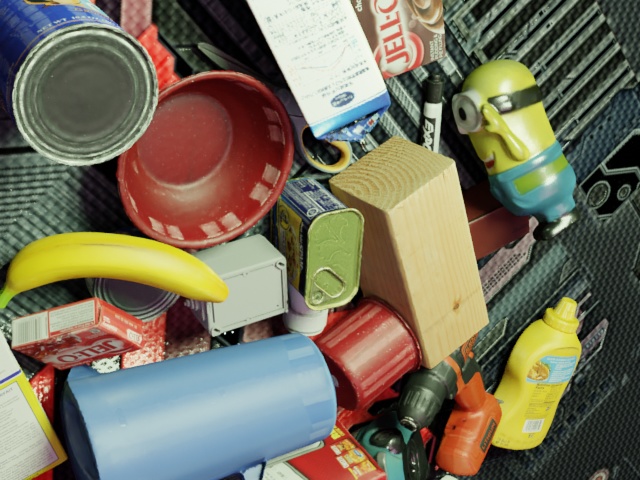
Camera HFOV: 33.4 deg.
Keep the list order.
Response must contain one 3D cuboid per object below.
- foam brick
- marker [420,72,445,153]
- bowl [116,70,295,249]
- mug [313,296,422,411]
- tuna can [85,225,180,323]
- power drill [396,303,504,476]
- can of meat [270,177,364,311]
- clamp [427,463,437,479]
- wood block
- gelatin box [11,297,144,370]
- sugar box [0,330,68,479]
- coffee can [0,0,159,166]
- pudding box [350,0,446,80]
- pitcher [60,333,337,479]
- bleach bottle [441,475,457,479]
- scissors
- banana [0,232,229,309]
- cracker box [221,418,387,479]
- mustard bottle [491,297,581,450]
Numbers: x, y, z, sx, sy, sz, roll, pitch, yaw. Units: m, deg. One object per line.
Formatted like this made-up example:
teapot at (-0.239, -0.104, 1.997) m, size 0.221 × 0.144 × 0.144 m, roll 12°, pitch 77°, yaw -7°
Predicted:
foam brick at (0.173, -0.023, 1.117) m, size 0.078 × 0.051 × 0.053 m, roll -26°, pitch 128°, yaw -17°
marker at (0.109, -0.106, 1.050) m, size 0.020 × 0.020 × 0.121 m, roll -13°, pitch 122°, yaw -26°
bowl at (-0.105, -0.075, 0.911) m, size 0.161 × 0.055 × 0.162 m, roll -15°, pitch 123°, yaw -24°
mug at (0.035, 0.117, 1.077) m, size 0.081 × 0.117 × 0.093 m, roll -36°, pitch 103°, yaw -26°
tuna can at (-0.165, 0.030, 0.949) m, size 0.086 × 0.034 × 0.086 m, roll -15°, pitch 123°, yaw -24°
power drill at (0.145, 0.174, 1.166) m, size 0.184 × 0.057 × 0.187 m, roll -56°, pitch 144°, yaw -36°
can of meat at (-0.007, 0.001, 0.998) m, size 0.057 × 0.084 × 0.102 m, roll -12°, pitch 122°, yaw -26°
clamp at (0.058, 0.302, 1.242) m, size 0.171 × 0.039 × 0.120 m, roll 15°, pitch 107°, yaw -41°
wood block at (0.092, 0.014, 1.056) m, size 0.090 × 0.090 × 0.206 m, roll -35°, pitch 130°, yaw -22°
gelatin box at (-0.207, 0.082, 0.916) m, size 0.089 × 0.030 × 0.073 m, roll -15°, pitch 154°, yaw 17°
sugar box at (-0.296, 0.143, 0.926) m, size 0.093 × 0.048 × 0.176 m, roll -27°, pitch 124°, yaw -16°
coffee can at (-0.190, -0.127, 0.773) m, size 0.102 × 0.140 × 0.103 m, roll -15°, pitch 123°, yaw -24°
pudding box at (0.063, -0.203, 0.951) m, size 0.090 × 0.039 × 0.113 m, roll -23°, pitch 126°, yaw -18°
pitcher at (-0.108, 0.176, 0.990) m, size 0.242 × 0.145 × 0.149 m, roll -13°, pitch 118°, yaw -23°
bleach bottle at (0.079, 0.365, 1.237) m, size 0.102 × 0.068 × 0.251 m, roll 11°, pitch 124°, yaw -39°
scissors at (-0.018, -0.138, 0.955) m, size 0.096 × 0.016 × 0.201 m, roll -44°, pitch 130°, yaw -4°
banana at (-0.174, 0.024, 0.895) m, size 0.197 × 0.037 × 0.070 m, roll 1°, pitch 138°, yaw -9°
cracker box at (-0.063, 0.249, 1.053) m, size 0.213 × 0.164 × 0.072 m, roll -22°, pitch 127°, yaw -21°
mustard bottle at (0.260, 0.156, 1.270) m, size 0.096 × 0.058 × 0.192 m, roll 5°, pitch 114°, yaw -36°
